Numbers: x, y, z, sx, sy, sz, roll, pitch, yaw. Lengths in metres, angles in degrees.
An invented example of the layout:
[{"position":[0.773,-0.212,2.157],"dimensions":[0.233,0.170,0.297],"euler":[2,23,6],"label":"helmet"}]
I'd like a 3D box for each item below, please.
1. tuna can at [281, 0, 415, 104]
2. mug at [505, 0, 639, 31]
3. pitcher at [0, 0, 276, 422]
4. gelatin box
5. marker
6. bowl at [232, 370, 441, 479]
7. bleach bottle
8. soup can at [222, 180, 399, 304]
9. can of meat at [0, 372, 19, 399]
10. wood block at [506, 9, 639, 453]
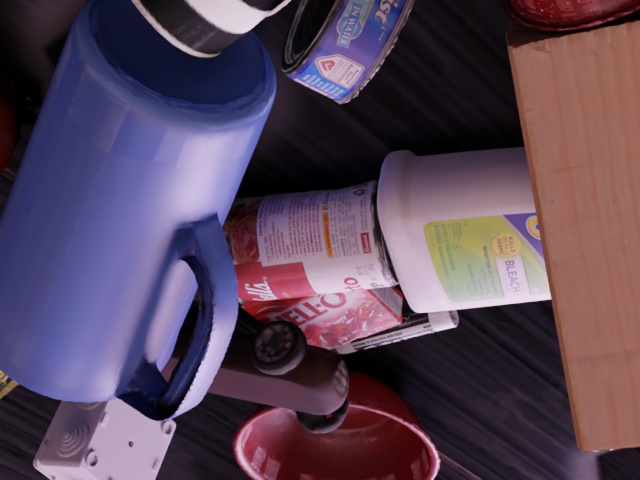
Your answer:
[{"position":[0.014,-0.112,0.521],"dimensions":[0.033,0.086,0.086],"euler":[24,136,-17],"label":"tuna can"},{"position":[0.103,-0.154,0.470],"dimensions":[0.117,0.093,0.081],"euler":[18,150,48],"label":"mug"},{"position":[-0.107,-0.015,0.611],"dimensions":[0.149,0.145,0.243],"euler":[18,135,-13],"label":"pitcher"},{"position":[0.001,0.043,0.740],"dimensions":[0.089,0.030,0.073],"euler":[-23,130,30],"label":"gelatin box"},{"position":[0.041,0.068,0.772],"dimensions":[0.121,0.020,0.020],"euler":[-18,133,26],"label":"marker"},{"position":[0.014,0.149,0.841],"dimensions":[0.162,0.055,0.162],"euler":[4,139,3],"label":"bowl"},{"position":[0.166,-0.017,0.609],"dimensions":[0.251,0.068,0.102],"euler":[-7,129,19],"label":"bleach bottle"},{"position":[-0.004,0.001,0.664],"dimensions":[0.102,0.068,0.068],"euler":[-7,137,16],"label":"soup can"},{"position":[-0.265,0.078,0.799],"dimensions":[0.083,0.057,0.102],"euler":[30,135,-28],"label":"can of meat"},{"position":[0.154,-0.011,0.528],"dimensions":[0.091,0.090,0.206],"euler":[-9,107,13],"label":"wood block"}]
